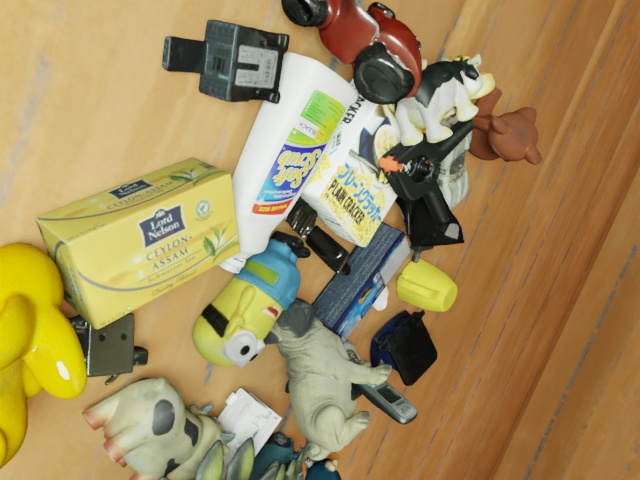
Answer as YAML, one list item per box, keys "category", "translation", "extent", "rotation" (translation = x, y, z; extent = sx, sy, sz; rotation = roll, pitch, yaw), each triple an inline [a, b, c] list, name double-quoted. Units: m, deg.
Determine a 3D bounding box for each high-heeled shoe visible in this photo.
- category: "high-heeled shoe"
  translation: [0.188, -0.066, 0.922]
  extent: [0.248, 0.086, 0.145]
  rotation: [10, 77, -58]

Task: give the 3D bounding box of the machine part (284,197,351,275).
- category: "machine part"
  translation: [-0.001, -0.002, 0.717]
  extent: [0.039, 0.084, 0.138]
  rotation: [-39, 143, 1]

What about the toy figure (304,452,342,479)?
- category: "toy figure"
  translation: [0.003, 0.347, 0.800]
  extent: [0.064, 0.057, 0.154]
  rotation: [-34, -175, 5]

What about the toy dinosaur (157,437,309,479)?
- category: "toy dinosaur"
  translation: [-0.117, 0.337, 0.615]
  extent: [0.198, 0.105, 0.471]
  rotation: [-69, 160, 5]

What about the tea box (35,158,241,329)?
- category: "tea box"
  translation: [-0.165, -0.003, 0.518]
  extent: [0.169, 0.068, 0.098]
  rotation: [-32, 134, -35]

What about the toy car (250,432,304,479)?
- category: "toy car"
  translation: [-0.078, 0.379, 0.836]
  extent: [0.161, 0.103, 0.109]
  rotation: [6, 106, -55]

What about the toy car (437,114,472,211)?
- category: "toy car"
  translation: [0.230, -0.129, 0.945]
  extent: [0.073, 0.056, 0.201]
  rotation: [-39, 137, -31]

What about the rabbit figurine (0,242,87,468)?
- category: "rabbit figurine"
  translation: [-0.256, 0.081, 0.410]
  extent: [0.121, 0.163, 0.173]
  rotation: [37, 63, -42]

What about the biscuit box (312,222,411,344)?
- category: "biscuit box"
  translation: [0.062, 0.067, 0.851]
  extent: [0.202, 0.063, 0.059]
  rotation: [-51, 143, -16]

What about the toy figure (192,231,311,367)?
- category: "toy figure"
  translation: [-0.082, 0.072, 0.661]
  extent: [0.082, 0.089, 0.180]
  rotation: [44, 66, -37]

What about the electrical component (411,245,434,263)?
- category: "electrical component"
  translation: [0.200, -0.002, 1.016]
  extent: [0.063, 0.021, 0.094]
  rotation: [-6, 116, -50]

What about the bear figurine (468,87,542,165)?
- category: "bear figurine"
  translation: [0.317, -0.193, 0.906]
  extent: [0.132, 0.120, 0.196]
  rotation: [-53, -174, 0]

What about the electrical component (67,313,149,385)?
- category: "electrical component"
  translation: [-0.224, 0.111, 0.540]
  extent: [0.102, 0.045, 0.078]
  rotation: [0, 83, -54]

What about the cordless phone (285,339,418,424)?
- category: "cordless phone"
  translation: [0.050, 0.240, 0.841]
  extent: [0.146, 0.184, 0.088]
  rotation: [-4, 119, -51]

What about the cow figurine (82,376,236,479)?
- category: "cow figurine"
  translation: [-0.177, 0.227, 0.633]
  extent: [0.127, 0.086, 0.194]
  rotation: [-34, 141, -23]

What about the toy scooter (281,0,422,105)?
- category: "toy scooter"
  translation: [0.051, -0.245, 0.603]
  extent: [0.184, 0.075, 0.135]
  rotation: [39, 52, -14]

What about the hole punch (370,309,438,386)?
- category: "hole punch"
  translation: [0.152, 0.207, 1.049]
  extent: [0.142, 0.092, 0.115]
  rotation: [-31, 104, -33]

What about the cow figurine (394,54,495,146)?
- category: "cow figurine"
  translation: [0.160, -0.198, 0.692]
  extent: [0.167, 0.068, 0.098]
  rotation: [-41, 119, -31]

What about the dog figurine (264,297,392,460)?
- category: "dog figurine"
  translation: [-0.026, 0.181, 0.729]
  extent: [0.190, 0.121, 0.172]
  rotation: [34, 62, -11]

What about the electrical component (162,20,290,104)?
- category: "electrical component"
  translation: [-0.090, -0.175, 0.525]
  extent: [0.119, 0.048, 0.074]
  rotation: [-9, 117, -51]
